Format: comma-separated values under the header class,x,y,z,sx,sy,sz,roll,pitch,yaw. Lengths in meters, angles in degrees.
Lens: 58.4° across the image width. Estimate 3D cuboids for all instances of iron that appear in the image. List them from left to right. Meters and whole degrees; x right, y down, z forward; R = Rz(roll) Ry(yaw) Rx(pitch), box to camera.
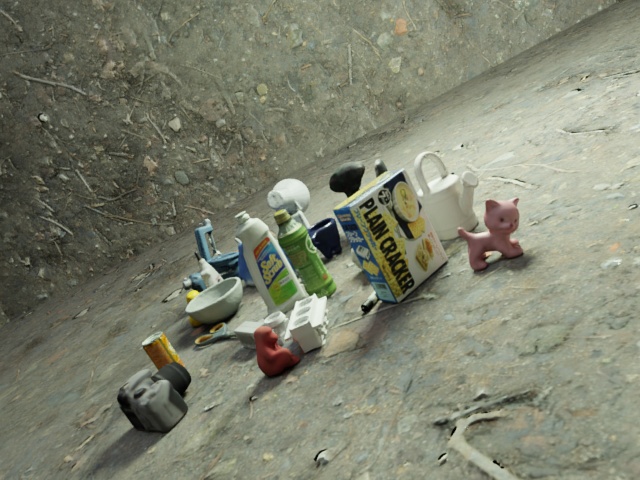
class,x,y,z,sx,sy,sz,roll,pitch,yaw
iron,-0.148,0.044,1.610,0.257,0.141,0.119,-9,24,50

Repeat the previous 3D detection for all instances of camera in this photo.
class,x,y,z,sx,sy,sz,roll,pitch,yaw
camera,-0.322,0.302,1.150,0.142,0.101,0.137,-13,21,44

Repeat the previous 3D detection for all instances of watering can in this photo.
class,x,y,z,sx,sy,sz,roll,pitch,yaw
watering can,0.272,-0.107,1.260,0.172,0.194,0.101,-19,18,31

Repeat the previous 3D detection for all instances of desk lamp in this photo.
class,x,y,z,sx,sy,sz,roll,pitch,yaw
desk lamp,-0.082,-0.072,1.736,0.117,0.214,0.203,-24,16,15

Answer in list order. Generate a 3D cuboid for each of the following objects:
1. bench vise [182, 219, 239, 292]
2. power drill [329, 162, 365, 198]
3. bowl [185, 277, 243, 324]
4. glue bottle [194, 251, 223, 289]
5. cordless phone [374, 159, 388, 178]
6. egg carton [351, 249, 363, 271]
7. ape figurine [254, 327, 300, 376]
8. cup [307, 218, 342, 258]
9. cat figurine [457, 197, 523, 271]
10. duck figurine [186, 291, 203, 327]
class,x,y,z,sx,sy,sz,roll,pitch,yaw
bench vise,-0.331,0.060,1.730,0.121,0.220,0.208,-15,20,40
power drill,0.105,-0.118,1.565,0.076,0.209,0.229,-32,16,-15
bowl,-0.269,0.174,1.529,0.167,0.075,0.167,-26,15,8
glue bottle,-0.312,0.106,1.635,0.037,0.173,0.078,-26,15,9
cordless phone,0.170,-0.107,1.456,0.094,0.185,0.147,-23,16,18
egg carton,0.145,0.018,1.315,0.150,0.069,0.107,-31,15,-9
ape figurine,-0.092,0.204,1.081,0.076,0.092,0.077,-28,15,1
cup,0.014,0.006,1.539,0.091,0.095,0.118,-20,17,29
cat figurine,0.316,-0.022,1.051,0.127,0.118,0.067,-24,16,16
duck figurine,-0.343,0.185,1.602,0.077,0.086,0.104,-24,16,15
